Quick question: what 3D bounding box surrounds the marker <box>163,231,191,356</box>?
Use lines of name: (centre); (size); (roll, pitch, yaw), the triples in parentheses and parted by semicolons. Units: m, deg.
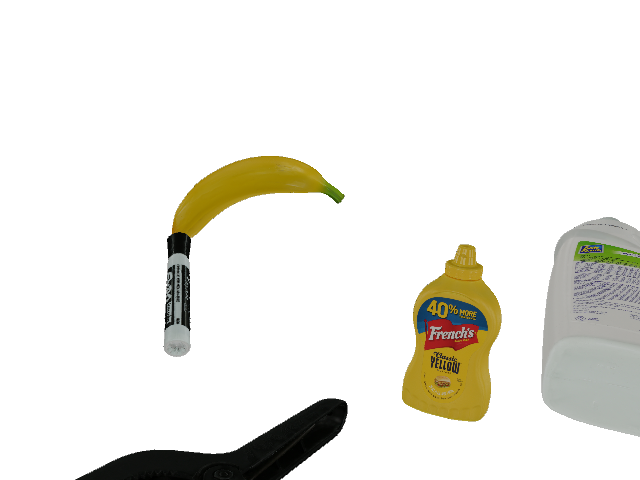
marker: (-0.107, 0.037, 0.805); (0.020, 0.020, 0.121); (0, 42, -7)

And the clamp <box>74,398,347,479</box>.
clamp: (-0.050, 0.135, 0.574); (0.209, 0.036, 0.165); (-1, 19, -14)

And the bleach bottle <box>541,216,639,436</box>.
bleach bottle: (0.219, 0.044, 0.785); (0.102, 0.068, 0.250); (12, 26, 11)

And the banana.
banana: (-0.077, -0.044, 1.051); (0.198, 0.069, 0.037); (-12, 20, 28)

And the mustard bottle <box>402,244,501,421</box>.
mustard bottle: (0.149, 0.098, 1.177); (0.096, 0.192, 0.058); (12, 15, 21)
